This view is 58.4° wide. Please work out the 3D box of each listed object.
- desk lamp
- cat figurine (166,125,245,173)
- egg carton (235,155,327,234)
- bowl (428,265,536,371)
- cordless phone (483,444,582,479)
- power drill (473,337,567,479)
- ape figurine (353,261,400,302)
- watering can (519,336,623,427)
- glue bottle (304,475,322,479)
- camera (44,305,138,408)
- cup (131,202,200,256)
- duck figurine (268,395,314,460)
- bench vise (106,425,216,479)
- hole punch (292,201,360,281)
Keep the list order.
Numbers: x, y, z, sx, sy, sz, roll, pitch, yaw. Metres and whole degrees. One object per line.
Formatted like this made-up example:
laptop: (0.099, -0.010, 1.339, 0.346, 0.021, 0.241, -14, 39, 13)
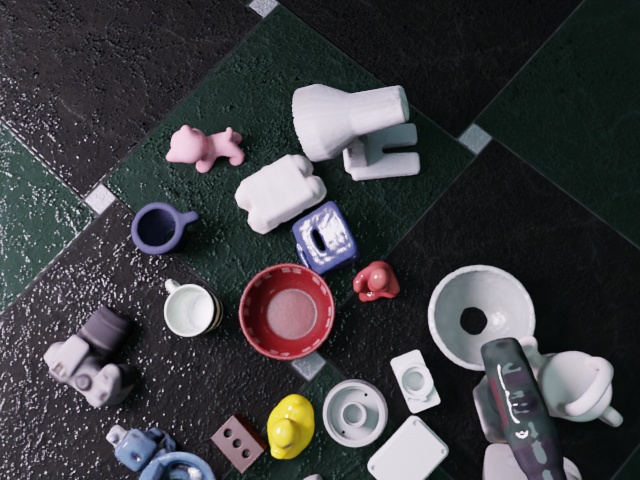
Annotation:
desk lamp: (0.067, -0.184, 0.951, 0.203, 0.213, 0.118, -5, 76, 4)
cat figurine: (-0.208, -0.172, 1.023, 0.127, 0.118, 0.067, -16, 76, 2)
egg carton: (-0.070, -0.083, 1.015, 0.150, 0.069, 0.107, -31, 76, -2)
bowl: (0.257, 0.128, 0.933, 0.167, 0.075, 0.167, -1, 77, 5)
cordless phone: (0.315, 0.356, 0.818, 0.147, 0.185, 0.094, 7, 78, 7)
power drill: (0.285, 0.259, 0.831, 0.075, 0.208, 0.229, -16, 76, 2)
ape figurine: (0.097, 0.068, 0.953, 0.077, 0.092, 0.076, 26, 81, 11)
watering can: (0.364, 0.212, 0.842, 0.172, 0.194, 0.101, 16, 79, 9)
glue bottle: (-0.011, 0.400, 0.844, 0.037, 0.173, 0.078, -19, 76, 1)
camera: (-0.372, 0.189, 0.964, 0.143, 0.101, 0.137, 33, 82, 12)
cup: (-0.257, -0.016, 1.004, 0.117, 0.095, 0.091, -20, 76, 1)
duck figurine: (-0.051, 0.301, 0.916, 0.077, 0.086, 0.105, 18, 79, 9)
bench vise: (-0.251, 0.366, 0.850, 0.207, 0.220, 0.121, 18, 79, 9)
hole punch: (0.009, 0.003, 0.976, 0.101, 0.091, 0.108, -26, 76, -1)
